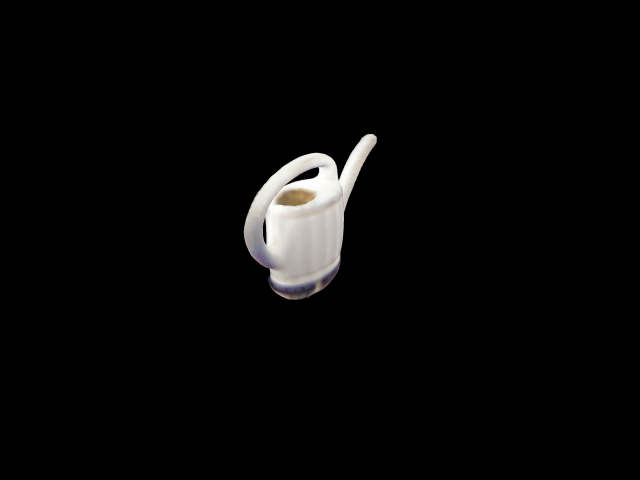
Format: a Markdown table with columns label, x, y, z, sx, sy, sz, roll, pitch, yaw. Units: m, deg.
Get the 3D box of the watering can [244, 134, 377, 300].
| label | x | y | z | sx | sy | sz | roll | pitch | yaw |
| --- | --- | --- | --- | --- | --- | --- | --- | --- | --- |
| watering can | 0.003 | -0.043 | 0.850 | 0.104 | 0.220 | 0.353 | 18 | 33 | 31 |
